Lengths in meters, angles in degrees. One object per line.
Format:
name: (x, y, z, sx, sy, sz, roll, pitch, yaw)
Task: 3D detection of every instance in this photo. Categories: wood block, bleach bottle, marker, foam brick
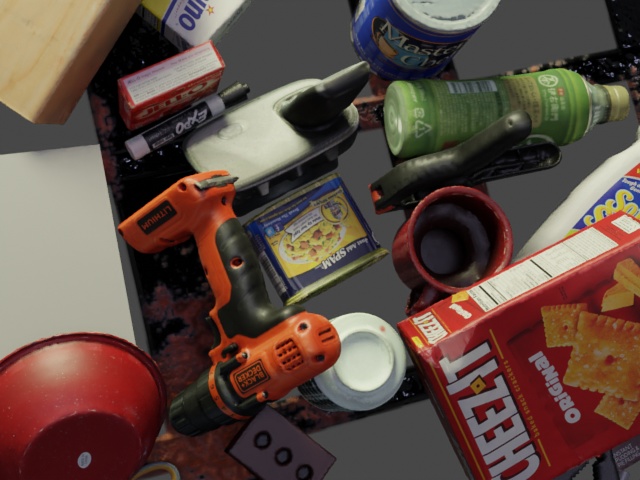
wood block: (-0.203, -0.205, 0.873, 0.090, 0.091, 0.206, 34, 96, -2)
bleach bottle: (0.269, -0.028, 0.974, 0.102, 0.068, 0.250, 40, 74, -4)
marker: (-0.115, -0.107, 0.940, 0.121, 0.020, 0.020, -31, 87, -13)
foam brick: (-0.034, 0.180, 0.889, 0.078, 0.051, 0.053, 38, 77, -2)

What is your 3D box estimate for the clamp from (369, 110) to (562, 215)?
clamp: (0.120, -0.065, 0.919, 0.171, 0.120, 0.039, -19, 66, 12)

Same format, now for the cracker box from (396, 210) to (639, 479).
cracker box: (0.195, 0.099, 0.874, 0.213, 0.072, 0.164, -27, 109, -3)

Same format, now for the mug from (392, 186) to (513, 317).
mug: (0.105, 0.017, 0.926, 0.093, 0.081, 0.117, 26, 77, -5)

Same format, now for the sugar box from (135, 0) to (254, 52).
sugar box: (-0.146, -0.249, 0.945, 0.176, 0.048, 0.093, 38, 78, -1)

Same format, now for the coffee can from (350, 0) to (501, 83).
coffee can: (0.090, -0.205, 0.931, 0.102, 0.140, 0.103, 2, 80, -10)

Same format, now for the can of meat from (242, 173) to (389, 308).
can of meat: (-0.006, 0.001, 0.922, 0.102, 0.057, 0.084, -28, 84, -14)

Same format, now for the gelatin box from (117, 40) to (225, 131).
gelatin box: (-0.129, -0.131, 0.914, 0.089, 0.073, 0.030, -27, 87, -14)

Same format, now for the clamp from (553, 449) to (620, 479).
clamp: (0.192, 0.263, 0.904, 0.164, 0.036, 0.210, 14, 82, 7)

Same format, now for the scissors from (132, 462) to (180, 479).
scissors: (-0.173, 0.273, 0.866, 0.096, 0.016, 0.201, 40, 76, -2)

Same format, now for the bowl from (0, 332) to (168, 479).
bowl: (-0.188, 0.152, 0.819, 0.162, 0.055, 0.162, -12, 123, -19)

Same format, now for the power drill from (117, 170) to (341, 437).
power drill: (-0.088, 0.053, 0.855, 0.057, 0.185, 0.188, -20, 79, -56)

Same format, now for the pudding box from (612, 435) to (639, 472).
pudding box: (0.283, 0.142, 0.958, 0.113, 0.039, 0.090, -28, 86, -13)
